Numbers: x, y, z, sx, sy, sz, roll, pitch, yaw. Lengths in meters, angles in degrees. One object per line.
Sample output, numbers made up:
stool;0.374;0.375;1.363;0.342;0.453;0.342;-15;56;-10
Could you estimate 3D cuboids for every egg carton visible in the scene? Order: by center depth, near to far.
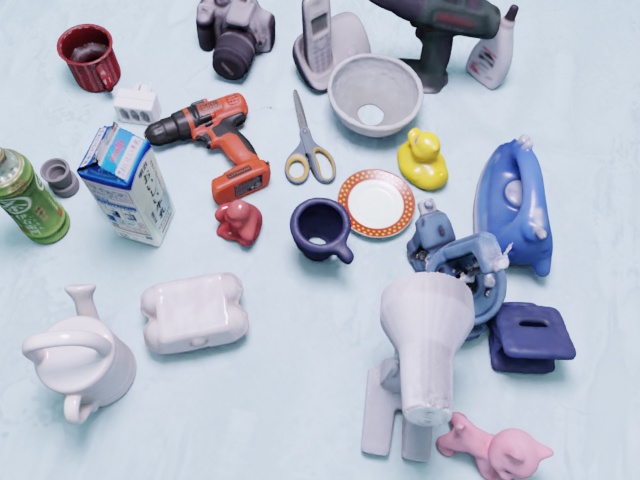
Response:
egg carton;-0.181;0.107;0.830;0.150;0.069;0.107;-11;66;-8

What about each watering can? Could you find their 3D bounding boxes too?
watering can;-0.313;0.142;0.737;0.101;0.194;0.172;-24;69;-13

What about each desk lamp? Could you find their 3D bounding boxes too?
desk lamp;0.126;0.169;0.740;0.118;0.213;0.203;8;65;0

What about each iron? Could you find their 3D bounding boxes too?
iron;0.315;-0.078;0.906;0.118;0.141;0.258;4;65;-2

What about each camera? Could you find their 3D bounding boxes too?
camera;-0.163;-0.369;1.034;0.143;0.101;0.137;14;65;3

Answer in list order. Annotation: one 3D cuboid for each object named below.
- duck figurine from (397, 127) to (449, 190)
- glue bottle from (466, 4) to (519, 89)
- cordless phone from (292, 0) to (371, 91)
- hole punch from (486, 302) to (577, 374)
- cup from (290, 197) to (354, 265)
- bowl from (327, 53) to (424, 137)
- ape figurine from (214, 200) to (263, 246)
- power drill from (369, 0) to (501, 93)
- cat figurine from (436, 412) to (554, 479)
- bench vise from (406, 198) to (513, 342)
duck figurine;0.178;-0.141;0.958;0.077;0.086;0.104;-30;70;-16
glue bottle;0.314;-0.348;1.013;0.078;0.173;0.037;42;70;15
cordless phone;0.023;-0.364;0.997;0.148;0.185;0.094;-37;72;-18
hole punch;0.302;0.136;0.834;0.108;0.091;0.101;2;65;-2
cup;0.008;0.003;0.876;0.092;0.095;0.117;-37;72;-18
bowl;0.094;-0.241;1.005;0.167;0.075;0.167;1;65;-3
ape figurine;-0.125;-0.034;0.886;0.076;0.092;0.077;-25;69;-14
power drill;0.181;-0.351;0.987;0.229;0.208;0.075;2;65;-2
cat figurine;0.230;0.272;0.752;0.127;0.118;0.067;26;66;9
bench vise;0.185;0.027;0.806;0.122;0.220;0.207;-34;71;-17
